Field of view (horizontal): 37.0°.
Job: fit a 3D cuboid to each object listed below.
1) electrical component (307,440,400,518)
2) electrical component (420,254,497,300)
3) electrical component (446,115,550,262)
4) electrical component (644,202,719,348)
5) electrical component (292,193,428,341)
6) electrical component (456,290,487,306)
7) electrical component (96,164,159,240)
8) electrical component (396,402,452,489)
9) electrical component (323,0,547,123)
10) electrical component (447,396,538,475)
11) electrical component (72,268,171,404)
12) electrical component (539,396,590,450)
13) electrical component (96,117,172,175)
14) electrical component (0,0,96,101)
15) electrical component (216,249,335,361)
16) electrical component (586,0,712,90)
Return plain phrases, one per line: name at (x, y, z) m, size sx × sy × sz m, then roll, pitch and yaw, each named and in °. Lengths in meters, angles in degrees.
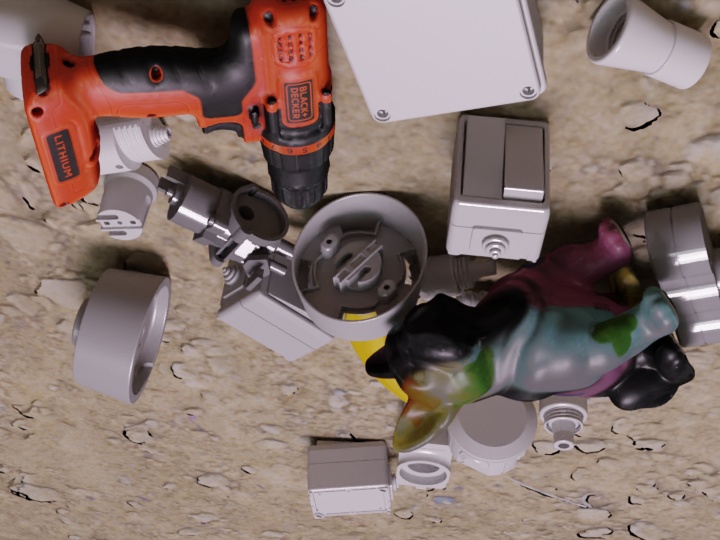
electrical component at (-0.004, 0.210, 1.098) m, size 0.096 × 0.061 × 0.061 m, roll -4°, pitch 142°, yaw 2°
electrical component at (0.075, 0.003, 0.830) m, size 0.061 × 0.035 × 0.035 m, roll -10°, pitch 140°, yaw 19°
electrical component at (0.091, -0.051, 0.704) m, size 0.062 × 0.096 × 0.061 m, roll 6°, pitch 143°, yaw 2°
electrical component at (0.259, 0.003, 0.784) m, size 0.074 × 0.052 × 0.138 m, roll -11°, pitch 139°, yaw 22°
electrical component at (0.000, 0.000, 0.790) m, size 0.099 × 0.099 × 0.064 m, roll 3°, pitch 149°, yaw 5°
electrical component at (0.104, 0.035, 0.862) m, size 0.078 × 0.040 × 0.040 m, roll 18°, pitch 142°, yaw -13°
electrical component at (-0.172, -0.051, 0.791) m, size 0.040 × 0.046 × 0.040 m, roll 5°, pitch 143°, yaw 4°
electrical component at (0.063, 0.171, 1.035) m, size 0.050 × 0.055 × 0.089 m, roll 6°, pitch 143°, yaw 2°
electrical component at (0.045, -0.147, 0.621) m, size 0.109 × 0.056 × 0.108 m, roll -6°, pitch 141°, yaw 17°
electrical component at (0.117, 0.141, 0.968) m, size 0.080 × 0.080 × 0.051 m, roll 5°, pitch 148°, yaw 3°
electrical component at (-0.201, 0.050, 0.882) m, size 0.060 × 0.108 × 0.108 m, roll 15°, pitch 143°, yaw 0°
electrical component at (0.180, 0.128, 0.953) m, size 0.048 × 0.062 × 0.048 m, roll 5°, pitch 143°, yaw 4°
electrical component at (-0.168, -0.089, 0.743) m, size 0.081 × 0.043 × 0.043 m, roll -6°, pitch 141°, yaw 17°
electrical component at (-0.212, -0.136, 0.688) m, size 0.077 × 0.043 × 0.079 m, roll 9°, pitch 143°, yaw -2°
electrical component at (-0.065, 0.018, 0.851) m, size 0.096 × 0.061 × 0.061 m, roll 34°, pitch 135°, yaw -30°
electrical component at (0.173, -0.132, 0.633) m, size 0.065 × 0.044 × 0.044 m, roll 16°, pitch 142°, yaw -20°
